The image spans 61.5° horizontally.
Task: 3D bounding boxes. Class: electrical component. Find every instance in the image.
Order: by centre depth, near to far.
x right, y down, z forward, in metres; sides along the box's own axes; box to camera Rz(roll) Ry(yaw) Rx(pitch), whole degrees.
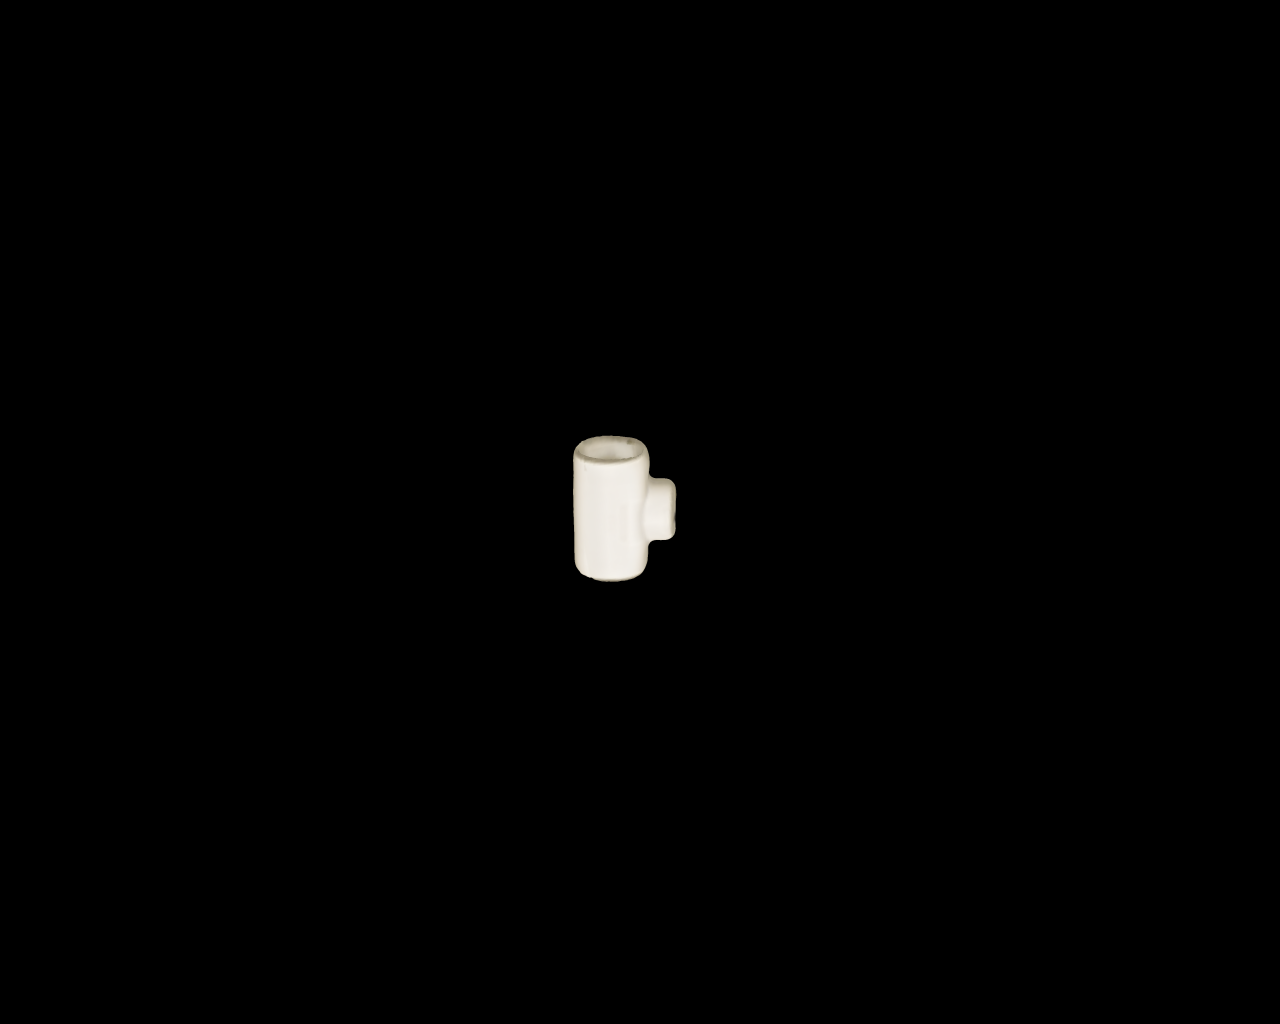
[{"bbox_3d":[0.001,-0.003,0.650,0.079,0.077,0.043,0,24,0],"label":"electrical component"}]
